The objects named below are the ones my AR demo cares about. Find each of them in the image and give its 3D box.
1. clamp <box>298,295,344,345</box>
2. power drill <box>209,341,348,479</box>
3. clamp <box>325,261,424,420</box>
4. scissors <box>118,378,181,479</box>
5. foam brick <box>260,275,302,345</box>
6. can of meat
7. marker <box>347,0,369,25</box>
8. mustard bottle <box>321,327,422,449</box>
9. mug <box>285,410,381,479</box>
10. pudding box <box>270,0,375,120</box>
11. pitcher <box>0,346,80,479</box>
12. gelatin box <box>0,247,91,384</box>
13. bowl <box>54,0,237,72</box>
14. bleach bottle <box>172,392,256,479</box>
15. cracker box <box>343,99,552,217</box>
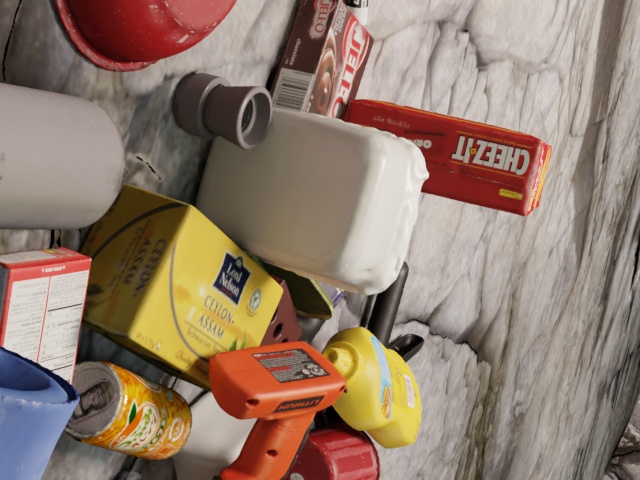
[{"bbox_3d":[-0.027,0.110,0.972,0.171,0.039,0.120,-29,127,-57],"label":"clamp"},{"bbox_3d":[-0.068,0.167,0.767,0.184,0.057,0.188,-5,126,-46],"label":"power drill"},{"bbox_3d":[0.055,0.132,1.149,0.209,0.036,0.164,-54,148,-34],"label":"clamp"},{"bbox_3d":[-0.154,0.188,0.787,0.096,0.016,0.202,20,87,-65],"label":"scissors"},{"bbox_3d":[-0.055,0.067,0.870,0.053,0.051,0.078,-57,151,-29],"label":"foam brick"},{"bbox_3d":[-0.006,0.001,0.885,0.083,0.058,0.102,-52,124,-28],"label":"can of meat"},{"bbox_3d":[0.035,-0.242,0.895,0.020,0.020,0.121,-34,135,-53],"label":"marker"},{"bbox_3d":[0.043,0.135,1.012,0.191,0.058,0.096,44,36,-60],"label":"mustard bottle"},{"bbox_3d":[-0.003,0.213,1.040,0.081,0.093,0.117,6,70,-59],"label":"mug"},{"bbox_3d":[0.001,-0.132,0.870,0.090,0.039,0.113,27,82,-66],"label":"pudding box"},{"bbox_3d":[-0.217,0.161,0.522,0.149,0.145,0.243,22,89,-31],"label":"pitcher"},{"bbox_3d":[-0.177,0.052,0.640,0.073,0.030,0.089,-9,114,-63],"label":"gelatin box"},{"bbox_3d":[-0.089,-0.176,0.644,0.161,0.055,0.162,-43,142,-46],"label":"bowl"},{"bbox_3d":[-0.076,0.242,0.927,0.102,0.068,0.251,-40,143,-41],"label":"bleach bottle"},{"bbox_3d":[0.118,-0.074,0.952,0.213,0.164,0.072,-11,114,-76],"label":"cracker box"}]
